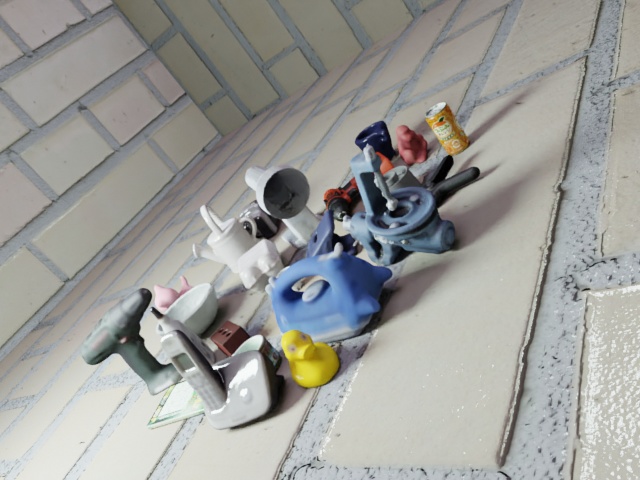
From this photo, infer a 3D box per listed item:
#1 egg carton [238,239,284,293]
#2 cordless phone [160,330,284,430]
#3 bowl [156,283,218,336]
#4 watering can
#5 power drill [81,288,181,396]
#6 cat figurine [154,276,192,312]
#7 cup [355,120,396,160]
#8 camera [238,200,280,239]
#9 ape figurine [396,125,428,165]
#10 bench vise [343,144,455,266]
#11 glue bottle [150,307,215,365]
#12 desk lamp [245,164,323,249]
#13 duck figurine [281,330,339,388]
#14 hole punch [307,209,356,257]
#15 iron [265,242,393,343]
[{"bbox_3d":[-0.138,0.060,1.343,0.107,0.069,0.150,-38,21,1],"label":"egg carton"},{"bbox_3d":[-0.160,0.206,0.908,0.147,0.185,0.094,-28,23,27],"label":"cordless phone"},{"bbox_3d":[-0.298,0.182,1.348,0.167,0.075,0.167,-33,21,15],"label":"bowl"},{"bbox_3d":[-0.252,-0.008,1.497,0.173,0.194,0.100,-44,21,-13],"label":"watering can"},{"bbox_3d":[-0.382,0.223,1.212,0.229,0.209,0.075,-32,22,18],"label":"power drill"},{"bbox_3d":[-0.372,0.149,1.481,0.067,0.118,0.128,-19,28,42],"label":"cat figurine"},{"bbox_3d":[0.155,-0.240,1.443,0.092,0.095,0.117,-44,21,-15],"label":"cup"},{"bbox_3d":[-0.192,-0.053,1.625,0.136,0.101,0.143,-32,22,17],"label":"camera"},{"bbox_3d":[0.207,-0.225,1.329,0.078,0.092,0.076,-44,21,-15],"label":"ape figurine"},{"bbox_3d":[0.095,-0.050,0.966,0.207,0.220,0.121,-23,26,36],"label":"bench vise"},{"bbox_3d":[-0.279,0.195,1.150,0.037,0.173,0.078,-38,21,2],"label":"glue bottle"},{"bbox_3d":[-0.084,-0.086,1.351,0.118,0.214,0.202,-43,21,-12],"label":"desk lamp"},{"bbox_3d":[-0.028,0.175,0.894,0.078,0.086,0.104,-47,22,-20],"label":"duck figurine"},{"bbox_3d":[0.011,0.004,1.179,0.101,0.091,0.108,-34,21,13],"label":"hole punch"},{"bbox_3d":[-0.013,0.090,0.967,0.257,0.142,0.119,-23,26,36],"label":"iron"}]
